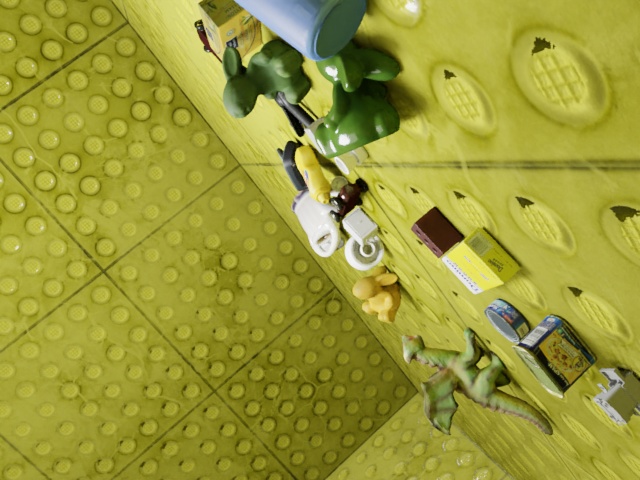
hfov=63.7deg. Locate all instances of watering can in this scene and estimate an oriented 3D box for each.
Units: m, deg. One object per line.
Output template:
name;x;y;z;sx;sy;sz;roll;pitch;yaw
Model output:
watering can;0.005;-0.083;1.657;0.227;0.105;0.340;58;154;21

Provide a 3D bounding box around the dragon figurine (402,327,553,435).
dragon figurine;0.367;0.385;1.302;0.415;0.244;0.120;50;167;18

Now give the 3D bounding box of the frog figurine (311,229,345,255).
frog figurine;0.031;-0.040;1.837;0.139;0.123;0.157;-128;39;-62
